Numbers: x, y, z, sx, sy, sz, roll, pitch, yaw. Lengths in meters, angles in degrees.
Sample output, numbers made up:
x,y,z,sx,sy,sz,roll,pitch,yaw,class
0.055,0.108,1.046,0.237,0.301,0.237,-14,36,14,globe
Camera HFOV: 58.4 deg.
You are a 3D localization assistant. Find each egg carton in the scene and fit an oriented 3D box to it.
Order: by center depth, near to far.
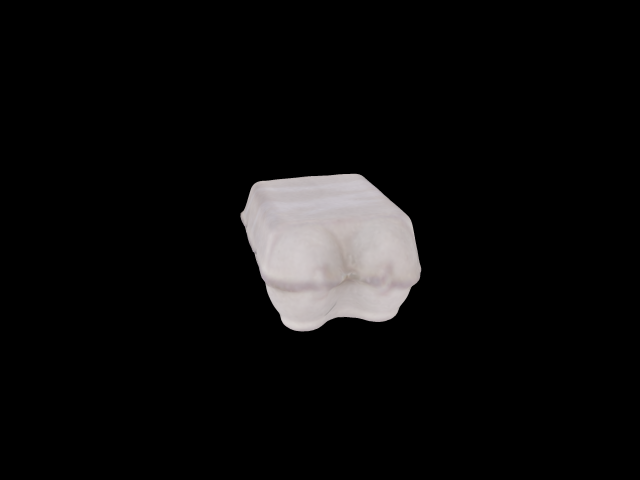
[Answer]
x,y,z,sx,sy,sz,roll,pitch,yaw,class
0.004,0.001,0.400,0.107,0.069,0.150,-6,23,-14,egg carton
